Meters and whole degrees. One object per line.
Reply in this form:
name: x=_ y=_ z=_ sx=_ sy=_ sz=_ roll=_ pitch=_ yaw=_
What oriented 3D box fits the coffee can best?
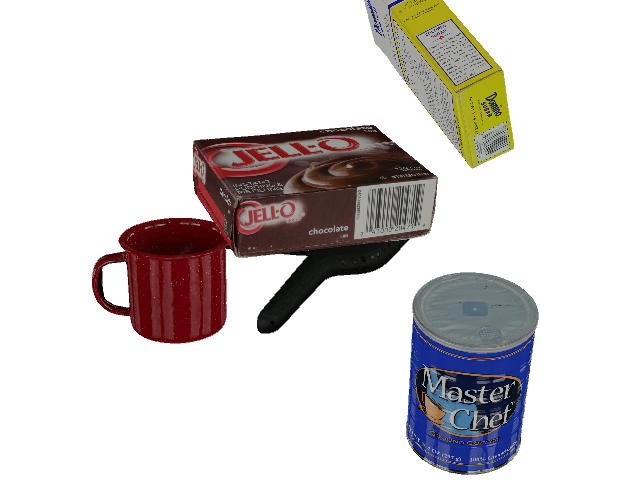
coffee can: x=0.127 y=0.113 z=0.910 sx=0.103 sy=0.140 sz=0.103 roll=0 pitch=33 yaw=0

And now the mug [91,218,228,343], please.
mug: x=-0.132 y=0.035 z=0.894 sx=0.117 sy=0.081 sz=0.093 roll=-4 pitch=21 yaw=-13

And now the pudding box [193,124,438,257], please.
pudding box: x=-0.006 y=-0.030 z=0.582 sx=0.113 sy=0.039 sz=0.090 roll=-5 pitch=26 yaw=-19

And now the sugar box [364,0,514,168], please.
sugar box: x=0.090 y=-0.148 z=0.852 sx=0.048 sy=0.176 sz=0.093 roll=-25 pitch=-37 yaw=-3

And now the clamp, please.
clamp: x=0.002 y=0.015 z=1.045 sx=0.209 sy=0.036 sz=0.165 roll=-14 pitch=40 yaw=-11
